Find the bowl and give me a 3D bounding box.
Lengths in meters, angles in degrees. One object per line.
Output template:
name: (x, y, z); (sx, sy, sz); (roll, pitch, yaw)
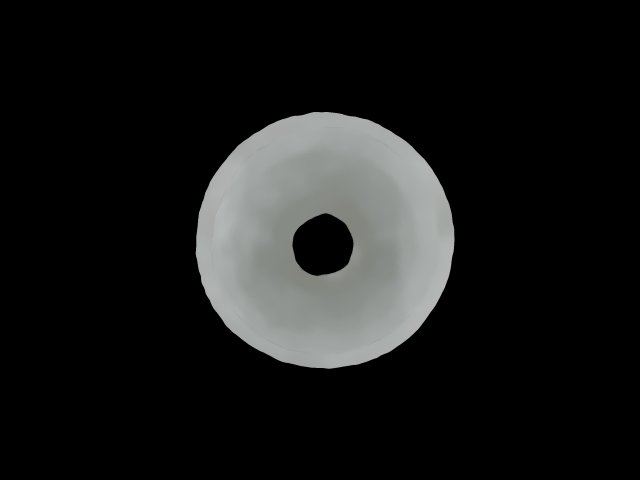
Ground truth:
bowl: (0.004, 0.001, 0.400); (0.167, 0.074, 0.167); (0, 86, 0)
